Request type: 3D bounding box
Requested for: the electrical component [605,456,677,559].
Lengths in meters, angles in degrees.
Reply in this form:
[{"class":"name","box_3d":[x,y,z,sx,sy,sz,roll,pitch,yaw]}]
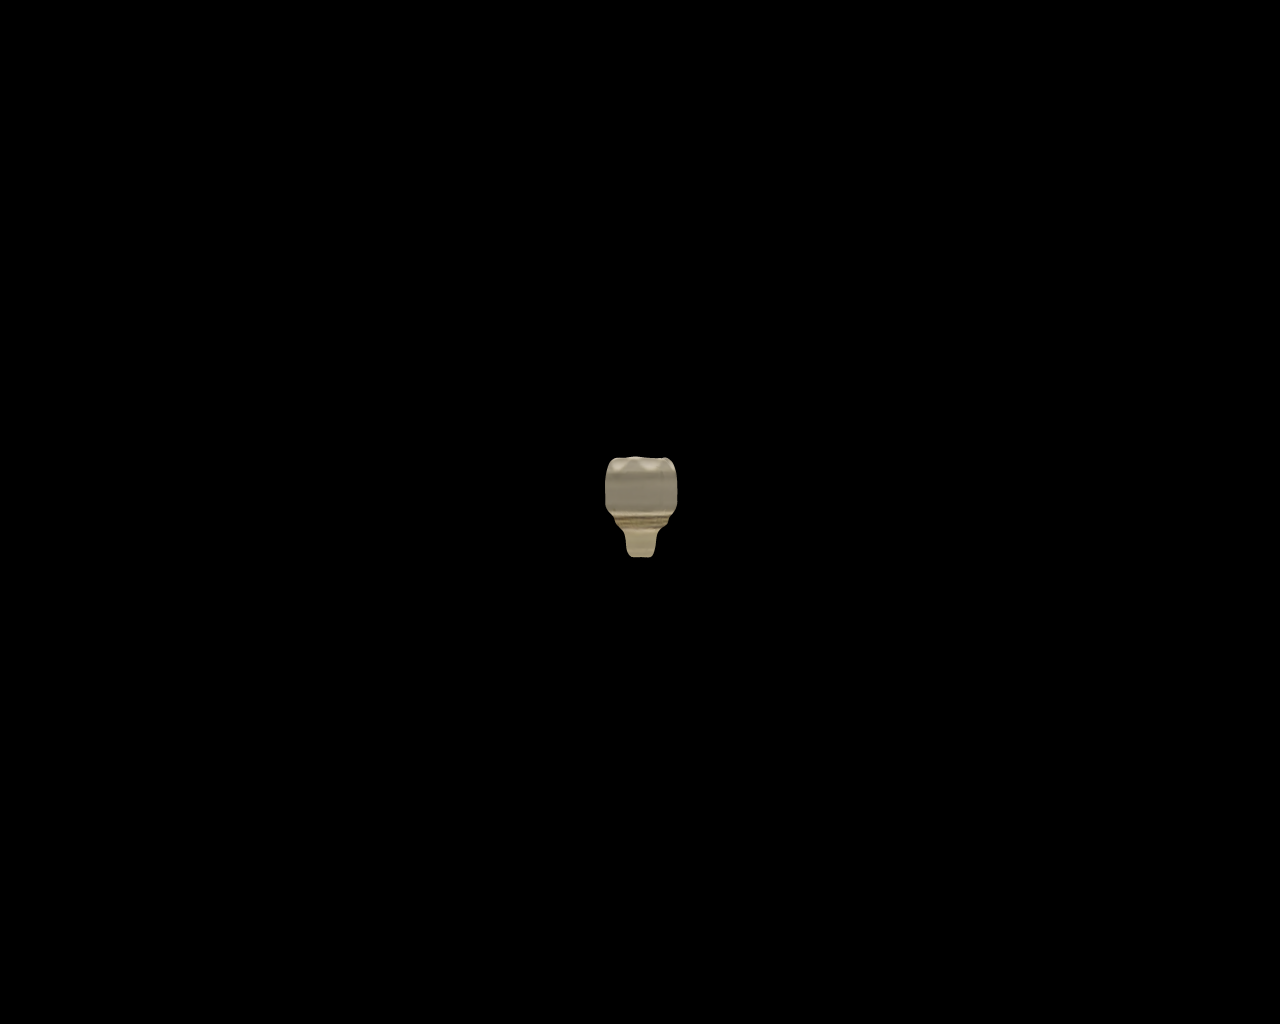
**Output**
[{"class":"electrical component","box_3d":[0.001,-0.003,0.650,0.043,0.062,0.043,0,0,0]}]
